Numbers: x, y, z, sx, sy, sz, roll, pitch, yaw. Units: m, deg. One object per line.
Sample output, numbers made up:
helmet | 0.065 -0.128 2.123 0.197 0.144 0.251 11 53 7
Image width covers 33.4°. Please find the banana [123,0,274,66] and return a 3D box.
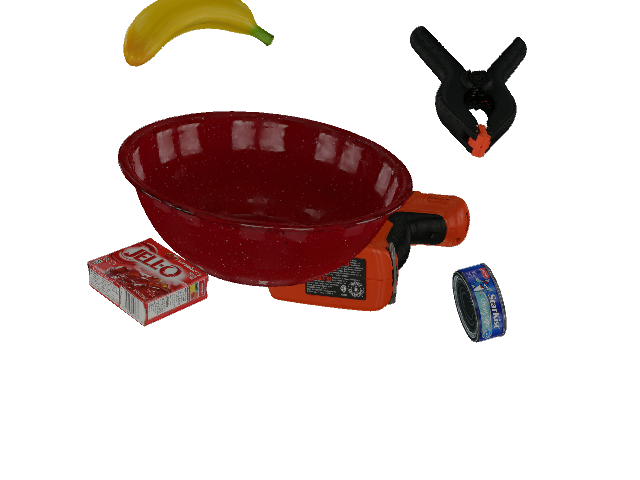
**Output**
banana | -0.124 -0.207 1.016 0.070 0.037 0.197 45 39 19

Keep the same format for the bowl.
bowl | -0.032 -0.019 0.595 0.162 0.055 0.162 6 25 -3

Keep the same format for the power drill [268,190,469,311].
power drill | 0.021 -0.004 0.915 0.185 0.057 0.187 3 21 20

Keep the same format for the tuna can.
tuna can | 0.178 0.070 1.202 0.033 0.086 0.086 -14 2 -7

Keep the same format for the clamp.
clamp | 0.142 -0.154 1.055 0.120 0.171 0.039 8 -44 5

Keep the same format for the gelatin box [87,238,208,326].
gelatin box | -0.158 0.036 0.978 0.073 0.030 0.089 -23 40 -39
